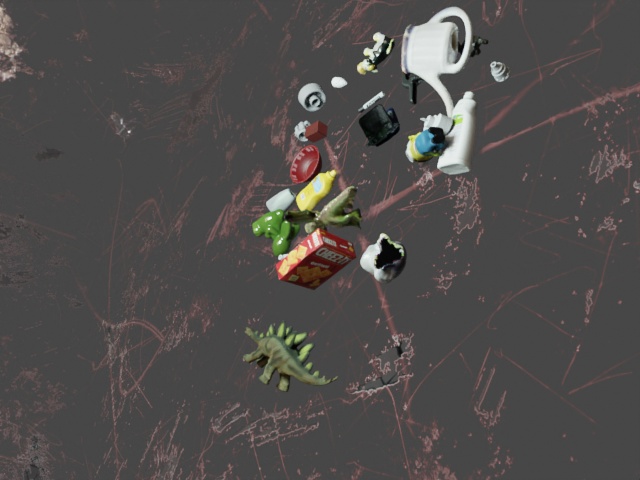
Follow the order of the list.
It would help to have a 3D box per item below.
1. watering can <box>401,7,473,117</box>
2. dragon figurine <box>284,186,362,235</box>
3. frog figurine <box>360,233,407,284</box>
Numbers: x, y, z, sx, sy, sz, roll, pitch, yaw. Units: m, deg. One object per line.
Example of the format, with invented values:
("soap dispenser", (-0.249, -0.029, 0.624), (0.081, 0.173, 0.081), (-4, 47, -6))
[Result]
("watering can", (0.355, -0.555, 1.609), (0.225, 0.104, 0.348), (10, 90, 33))
("dragon figurine", (0.005, -0.083, 1.658), (0.243, 0.404, 0.124), (-12, 73, 1))
("frog figurine", (0.188, 0.065, 1.539), (0.156, 0.123, 0.140), (112, 155, -65))
